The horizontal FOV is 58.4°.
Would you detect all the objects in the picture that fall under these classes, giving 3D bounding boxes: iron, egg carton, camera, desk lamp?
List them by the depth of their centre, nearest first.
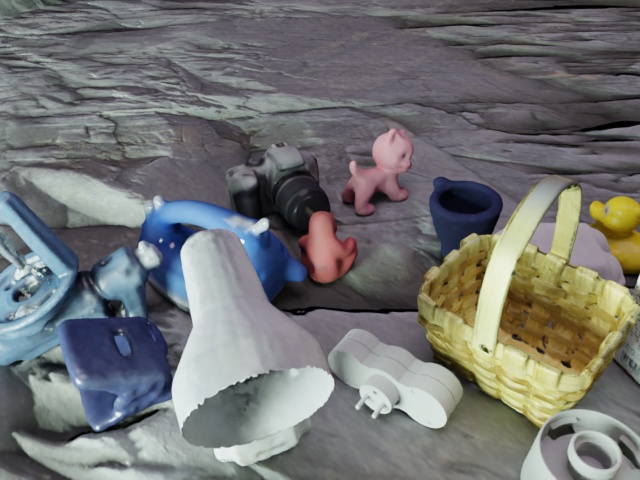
[{"bbox_3d":[-0.070,0.109,0.510,0.118,0.214,0.202,-15,38,-14],"label":"desk lamp"},{"bbox_3d":[0.283,0.029,0.700,0.150,0.069,0.107,-1,37,4],"label":"egg carton"},{"bbox_3d":[-0.150,0.005,0.715,0.257,0.142,0.119,16,42,25],"label":"iron"},{"bbox_3d":[-0.054,-0.074,0.843,0.143,0.101,0.136,-18,39,-17],"label":"camera"}]

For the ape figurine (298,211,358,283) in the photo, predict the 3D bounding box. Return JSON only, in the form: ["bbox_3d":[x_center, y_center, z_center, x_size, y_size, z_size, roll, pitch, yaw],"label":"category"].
[{"bbox_3d":[0.007,0.003,0.744,0.077,0.092,0.076,14,41,22],"label":"ape figurine"}]

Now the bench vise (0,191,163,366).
[{"bbox_3d":[-0.295,0.023,0.641,0.208,0.220,0.121,-31,44,-31],"label":"bench vise"}]

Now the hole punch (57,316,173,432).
[{"bbox_3d":[-0.213,0.124,0.606,0.101,0.091,0.108,-22,41,-22],"label":"hole punch"}]

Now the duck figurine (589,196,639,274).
[{"bbox_3d":[0.386,-0.013,0.732,0.078,0.086,0.104,-29,44,-29],"label":"duck figurine"}]

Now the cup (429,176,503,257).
[{"bbox_3d":[0.181,-0.024,0.759,0.092,0.095,0.117,-17,39,-16],"label":"cup"}]

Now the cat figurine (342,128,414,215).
[{"bbox_3d":[0.094,-0.116,0.870,0.128,0.118,0.067,-25,42,-25],"label":"cat figurine"}]
